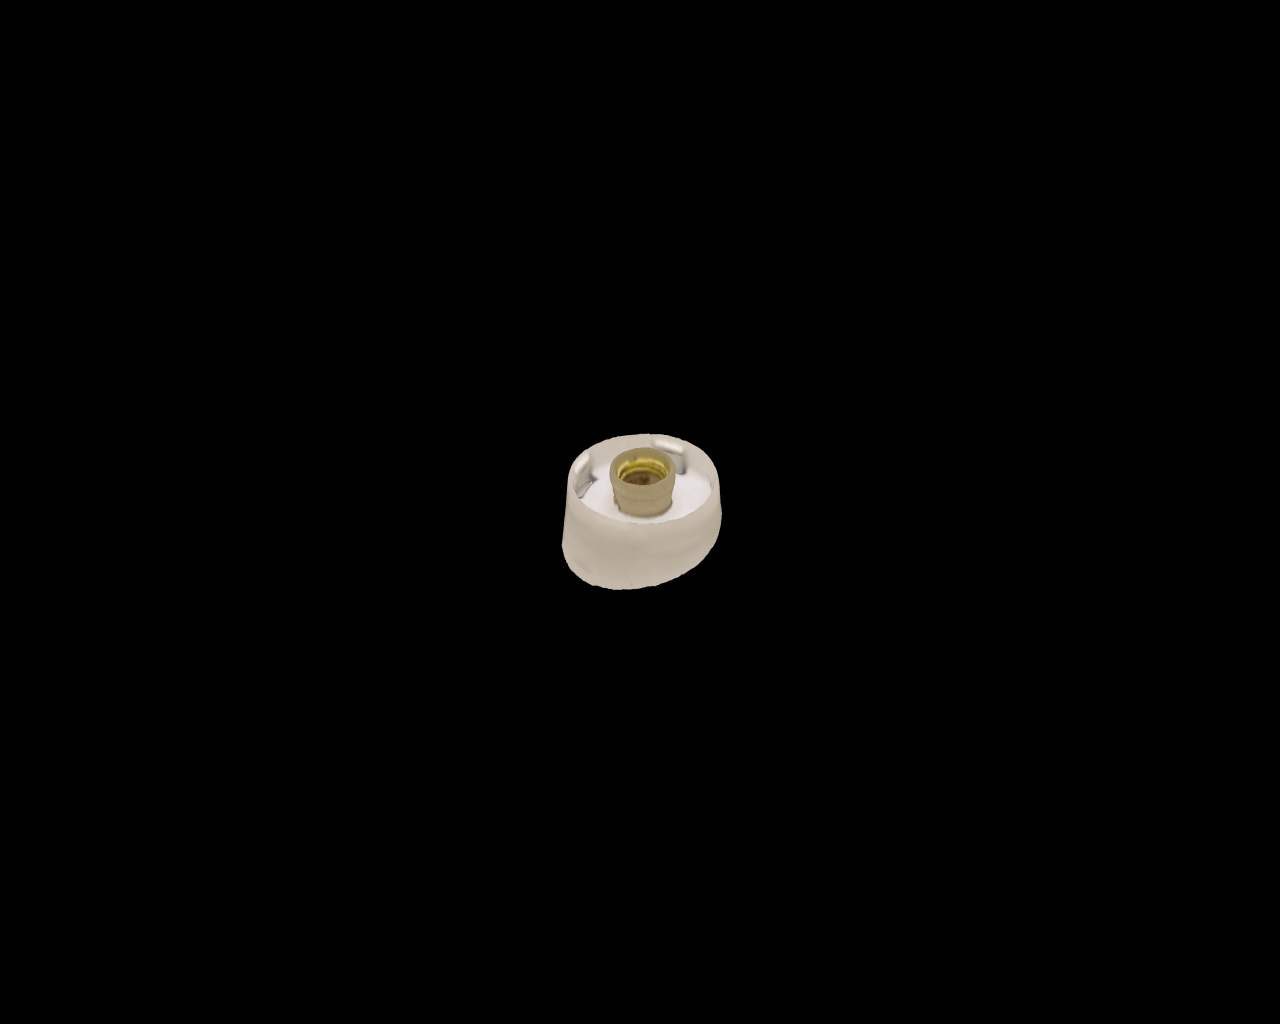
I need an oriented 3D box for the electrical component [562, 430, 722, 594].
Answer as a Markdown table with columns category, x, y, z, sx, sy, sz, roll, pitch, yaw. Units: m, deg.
| category | x | y | z | sx | sy | sz | roll | pitch | yaw |
| --- | --- | --- | --- | --- | --- | --- | --- | --- | --- |
| electrical component | 0.001 | -0.003 | 0.650 | 0.099 | 0.064 | 0.099 | 0 | 39 | 0 |
